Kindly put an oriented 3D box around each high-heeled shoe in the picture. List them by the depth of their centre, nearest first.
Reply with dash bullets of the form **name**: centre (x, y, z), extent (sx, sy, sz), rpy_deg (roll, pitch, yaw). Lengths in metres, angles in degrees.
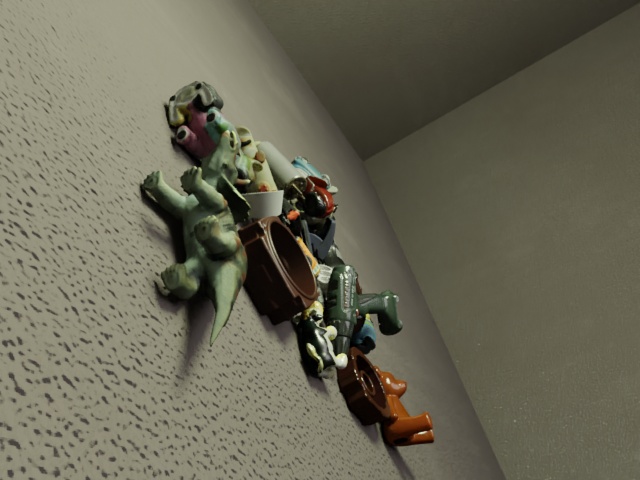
- **high-heeled shoe**: centre (0.034, 0.083, 1.574), extent (0.145, 0.086, 0.248), rpy_deg (168, -90, -73)

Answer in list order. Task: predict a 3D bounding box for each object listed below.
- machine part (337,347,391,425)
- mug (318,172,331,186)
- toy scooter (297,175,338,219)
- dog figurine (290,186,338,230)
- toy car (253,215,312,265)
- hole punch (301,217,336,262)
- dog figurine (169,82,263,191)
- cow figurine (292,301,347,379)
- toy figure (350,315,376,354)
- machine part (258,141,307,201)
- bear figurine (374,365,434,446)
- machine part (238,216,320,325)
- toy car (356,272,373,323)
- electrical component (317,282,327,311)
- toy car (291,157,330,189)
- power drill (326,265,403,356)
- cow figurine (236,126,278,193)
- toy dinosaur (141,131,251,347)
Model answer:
- **machine part**: centre (0.099, 0.341, 1.256), extent (0.179, 0.056, 0.179), rpy_deg (54, 14, -21)
- **mug**: centre (-0.014, -0.164, 1.768), extent (0.081, 0.110, 0.107), rpy_deg (-19, 94, -81)
- **toy scooter**: centre (-0.011, -0.122, 1.446), extent (0.135, 0.075, 0.184), rpy_deg (4, 36, -49)
- **dog figurine**: centre (-0.024, -0.068, 1.590), extent (0.121, 0.172, 0.190), rpy_deg (41, -28, 28)
- **toy car**: centre (-0.083, 0.011, 1.232), extent (0.202, 0.056, 0.073), rpy_deg (56, 12, 7)
- **hole punch**: centre (-0.003, -0.004, 1.417), extent (0.142, 0.092, 0.115), rpy_deg (-141, -136, -77)
- **dog figurine**: centre (-0.209, -0.202, 1.127), extent (0.219, 0.108, 0.192), rpy_deg (49, 15, -55)
- **cow figurine**: centre (-0.012, 0.200, 1.119), extent (0.098, 0.068, 0.167), rpy_deg (28, 34, -56)
- **toy figure**: centre (0.103, 0.235, 1.436), extent (0.180, 0.082, 0.089), rpy_deg (-111, -174, -58)
- **machine part**: centre (-0.111, -0.181, 1.395), extent (0.243, 0.079, 0.079), rpy_deg (46, 4, 32)
- **bear figurine**: centre (0.201, 0.410, 1.350), extent (0.196, 0.132, 0.120), rpy_deg (-97, 173, -45)
- **machine part**: centre (-0.087, 0.055, 1.089), extent (0.201, 0.087, 0.201), rpy_deg (61, 12, 0)
- **toy car**: centre (0.117, 0.186, 1.636), extent (0.089, 0.053, 0.202), rpy_deg (76, -1, -48)
- **electrical component**: centre (-0.025, 0.135, 1.235), extent (0.075, 0.048, 0.119), rpy_deg (64, 12, 16)
- **toy car**: centre (-0.048, -0.174, 1.667), extent (0.161, 0.109, 0.103), rpy_deg (50, 32, -7)
- **power drill**: centre (0.097, 0.181, 1.268), extent (0.207, 0.086, 0.232), rpy_deg (11, 64, -33)
- **cow figurine**: centre (-0.159, -0.175, 1.267), extent (0.127, 0.085, 0.194), rpy_deg (-154, -138, -78)
- **toy dinosaur**: centre (-0.168, 0.004, 0.851), extent (0.192, 0.131, 0.405), rpy_deg (40, 31, -55)
